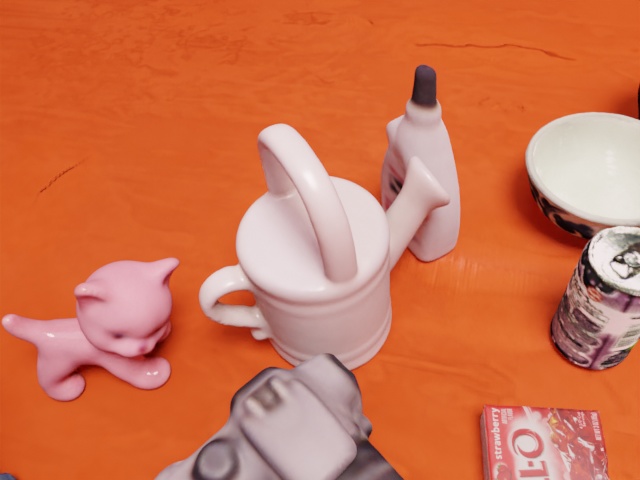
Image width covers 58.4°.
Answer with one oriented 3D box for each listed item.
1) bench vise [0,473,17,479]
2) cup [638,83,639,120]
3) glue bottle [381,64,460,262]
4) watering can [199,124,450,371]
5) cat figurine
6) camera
[{"bbox_3d":[-0.258,0.103,0.322,0.207,0.220,0.121,15,57,18],"label":"bench vise"},{"bbox_3d":[0.318,-0.105,0.483,0.091,0.095,0.117,-14,53,-3],"label":"cup"},{"bbox_3d":[0.075,-0.059,0.430,0.037,0.173,0.078,-28,55,-13],"label":"glue bottle"},{"bbox_3d":[0.002,0.000,0.382,0.100,0.194,0.173,34,64,27],"label":"watering can"},{"bbox_3d":[-0.155,0.057,0.407,0.128,0.118,0.067,-10,53,0],"label":"cat figurine"},{"bbox_3d":[-0.007,0.152,0.329,0.143,0.101,0.136,-38,58,-20],"label":"camera"}]
